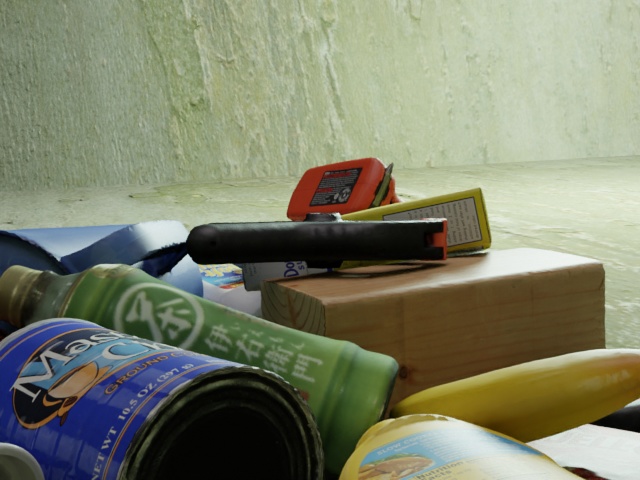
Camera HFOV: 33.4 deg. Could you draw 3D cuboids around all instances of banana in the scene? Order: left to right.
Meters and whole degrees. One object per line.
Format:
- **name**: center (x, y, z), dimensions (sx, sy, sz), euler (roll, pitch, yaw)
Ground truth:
- **banana**: center (0.085, 0.084, 0.540), dimensions (0.069, 0.037, 0.198), euler (-22, -5, -27)

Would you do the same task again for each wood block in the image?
- **wood block**: center (0.075, 0.063, 0.687), dimensions (0.205, 0.091, 0.090), euler (-6, 9, -26)

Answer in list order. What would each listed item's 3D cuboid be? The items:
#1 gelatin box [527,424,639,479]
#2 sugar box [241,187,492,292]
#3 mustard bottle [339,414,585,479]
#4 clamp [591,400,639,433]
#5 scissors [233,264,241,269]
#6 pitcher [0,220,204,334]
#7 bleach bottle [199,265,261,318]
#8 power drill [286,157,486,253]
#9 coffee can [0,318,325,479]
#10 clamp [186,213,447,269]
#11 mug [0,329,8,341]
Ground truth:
- **gelatin box**: center (0.138, 0.114, 0.513), dimensions (0.089, 0.030, 0.073), euler (5, 10, 41)
- **sugar box**: center (0.035, 0.001, 0.778), dimensions (0.176, 0.048, 0.093), euler (-9, -4, 9)
- **mustard bottle**: center (0.060, 0.113, 0.439), dimensions (0.096, 0.058, 0.192), euler (-10, 10, -20)
- **clamp**: center (0.204, 0.094, 0.612), dimensions (0.210, 0.036, 0.164), euler (-4, 13, 6)
- **scissors**: center (0.009, 0.044, 0.868), dimensions (0.202, 0.016, 0.096), euler (21, 1, 31)
- **pitcher**: center (-0.160, 0.044, 0.742), dimensions (0.149, 0.145, 0.242), euler (9, 7, 13)
- **bleach bottle**: center (-0.078, 0.053, 0.913), dimensions (0.102, 0.068, 0.251), euler (1, 8, -36)
- **power drill**: center (0.063, 0.004, 0.923), dimensions (0.187, 0.057, 0.185), euler (34, -24, -30)
- **coffee can**: center (-0.082, 0.094, 0.464), dimensions (0.102, 0.103, 0.141), euler (-9, 11, -41)
- **clamp**: center (-0.004, 0.001, 0.680), dimensions (0.171, 0.039, 0.120), euler (-3, 7, 7)
- **mug**: center (-0.177, 0.082, 0.548), dimensions (0.093, 0.117, 0.082), euler (-10, 16, -37)
